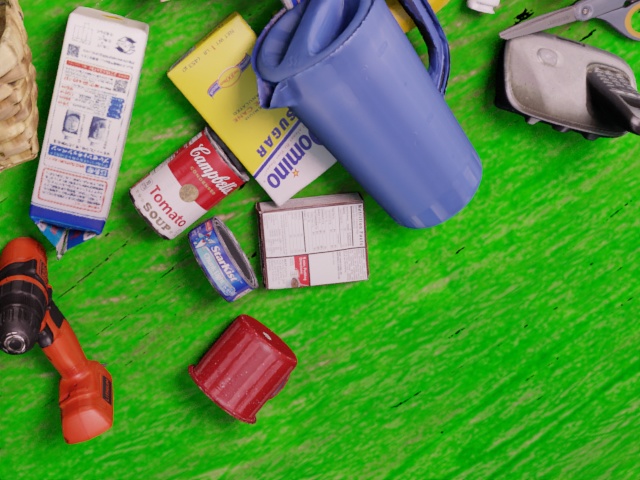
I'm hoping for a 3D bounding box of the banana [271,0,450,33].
[{"bbox_3d":[0.055,-0.219,1.038,0.198,0.037,0.069,-18,152,1],"label":"banana"}]

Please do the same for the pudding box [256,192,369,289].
[{"bbox_3d":[-0.007,0.001,1.112,0.113,0.039,0.090,-6,108,-8],"label":"pudding box"}]

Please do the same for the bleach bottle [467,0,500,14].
[{"bbox_3d":[0.178,-0.344,1.014,0.102,0.068,0.251,11,109,-8],"label":"bleach bottle"}]

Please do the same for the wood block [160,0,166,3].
[{"bbox_3d":[-0.146,-0.330,0.960,0.091,0.090,0.206,-24,109,0],"label":"wood block"}]

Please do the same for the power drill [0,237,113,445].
[{"bbox_3d":[-0.263,0.107,1.045,0.057,0.184,0.187,-20,119,0],"label":"power drill"}]

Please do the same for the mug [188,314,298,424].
[{"bbox_3d":[-0.071,0.137,1.128,0.081,0.093,0.117,-50,138,4],"label":"mug"}]

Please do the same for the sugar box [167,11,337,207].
[{"bbox_3d":[-0.061,-0.128,1.059,0.093,0.048,0.176,-39,107,5],"label":"sugar box"}]

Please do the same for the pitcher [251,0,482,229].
[{"bbox_3d":[0.061,-0.130,1.013,0.149,0.145,0.242,-24,130,24],"label":"pitcher"}]

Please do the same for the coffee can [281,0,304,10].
[{"bbox_3d":[0.010,-0.279,0.932,0.140,0.103,0.103,-26,109,3],"label":"coffee can"}]

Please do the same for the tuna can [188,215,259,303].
[{"bbox_3d":[-0.098,0.020,1.080,0.034,0.086,0.086,-30,109,4],"label":"tuna can"}]

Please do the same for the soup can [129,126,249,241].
[{"bbox_3d":[-0.131,-0.056,1.062,0.102,0.068,0.068,-38,109,6],"label":"soup can"}]

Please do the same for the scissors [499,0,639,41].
[{"bbox_3d":[0.275,-0.216,1.070,0.201,0.016,0.096,-33,117,-10],"label":"scissors"}]
